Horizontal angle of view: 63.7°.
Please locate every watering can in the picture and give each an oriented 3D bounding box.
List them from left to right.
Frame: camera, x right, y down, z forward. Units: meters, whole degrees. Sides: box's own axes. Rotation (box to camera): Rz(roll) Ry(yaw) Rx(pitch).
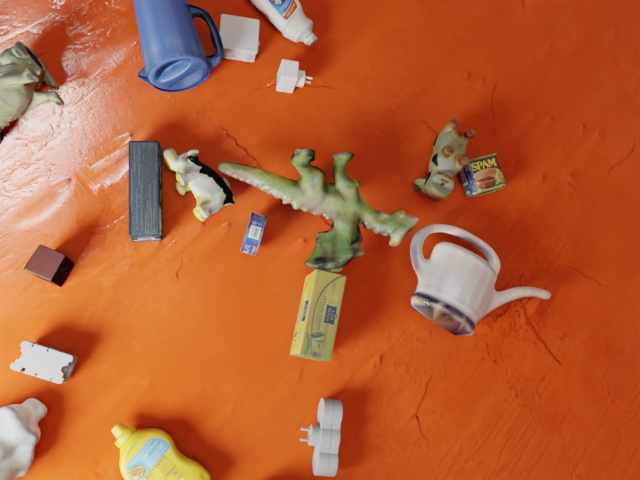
[{"bbox_3d":[0.337,0.109,1.126,0.347,0.103,0.227,31,71,-4],"label":"watering can"}]

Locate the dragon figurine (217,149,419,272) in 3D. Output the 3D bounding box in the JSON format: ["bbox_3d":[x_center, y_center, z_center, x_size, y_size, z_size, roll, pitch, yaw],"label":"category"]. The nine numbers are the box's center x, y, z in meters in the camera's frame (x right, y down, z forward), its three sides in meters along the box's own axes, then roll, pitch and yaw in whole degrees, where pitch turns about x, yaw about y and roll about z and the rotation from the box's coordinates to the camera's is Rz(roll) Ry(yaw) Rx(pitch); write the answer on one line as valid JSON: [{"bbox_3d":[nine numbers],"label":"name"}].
[{"bbox_3d":[0.003,-0.053,1.052,0.411,0.119,0.248,-1,61,-15],"label":"dragon figurine"}]

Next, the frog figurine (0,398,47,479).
[{"bbox_3d":[-0.541,0.340,0.859,0.137,0.120,0.163,19,36,0],"label":"frog figurine"}]
